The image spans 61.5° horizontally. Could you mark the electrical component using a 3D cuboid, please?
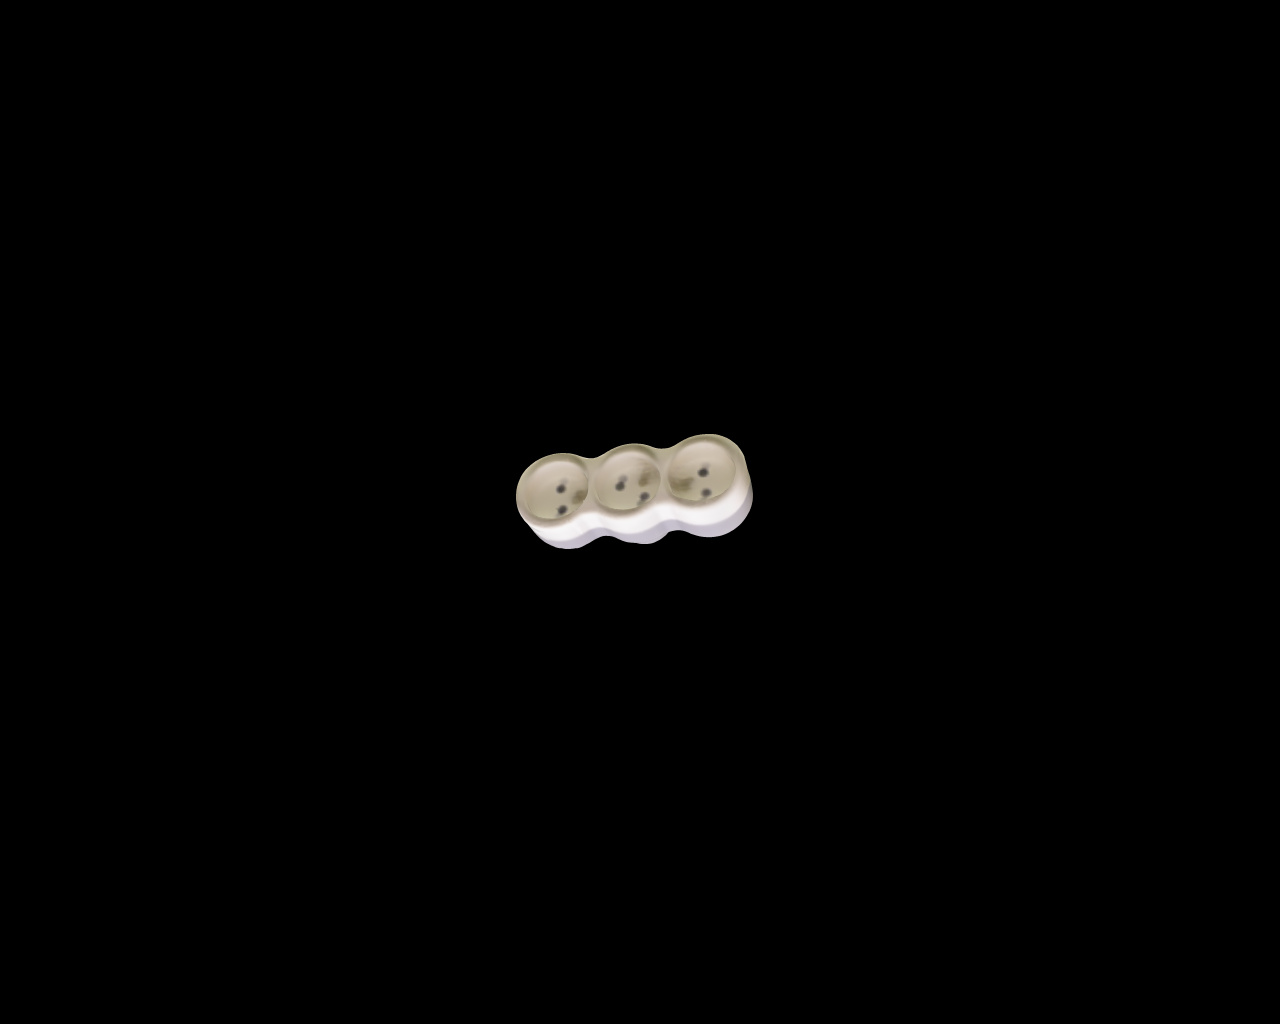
[{"bbox_3d":[0.001,-0.003,0.650,0.138,0.052,0.073,-6,-28,12],"label":"electrical component"}]
